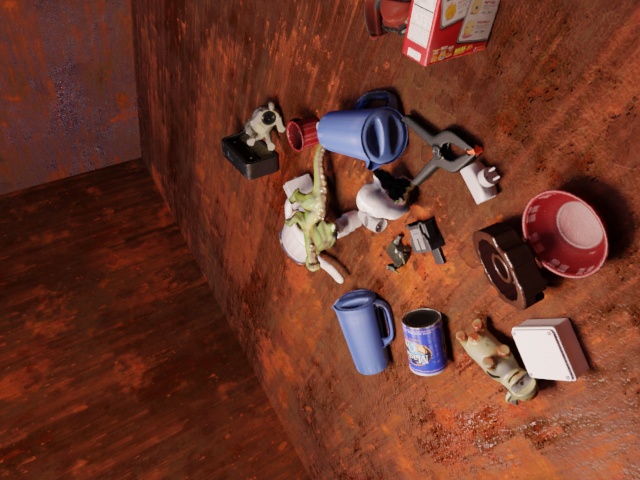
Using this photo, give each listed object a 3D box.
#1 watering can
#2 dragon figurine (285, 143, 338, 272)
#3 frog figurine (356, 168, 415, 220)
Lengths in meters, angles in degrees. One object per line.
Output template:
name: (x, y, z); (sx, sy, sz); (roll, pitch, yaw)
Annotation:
watering can: (-0.040, 0.021, 1.739); (0.351, 0.105, 0.220); (62, 153, 14)
dragon figurine: (0.005, -0.076, 1.513); (0.248, 0.122, 0.401); (56, 142, 44)
frog figurine: (0.151, -0.093, 1.276); (0.156, 0.138, 0.125); (129, 133, -58)
